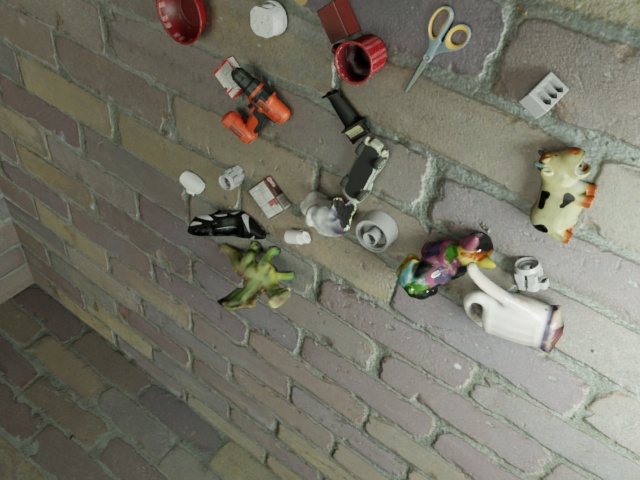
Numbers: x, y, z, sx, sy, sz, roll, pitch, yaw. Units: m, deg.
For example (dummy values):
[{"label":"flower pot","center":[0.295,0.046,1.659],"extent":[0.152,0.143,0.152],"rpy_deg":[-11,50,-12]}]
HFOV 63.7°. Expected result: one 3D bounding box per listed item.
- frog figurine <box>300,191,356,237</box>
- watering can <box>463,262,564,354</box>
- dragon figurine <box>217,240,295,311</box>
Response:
[{"label":"frog figurine","center":[0.004,-0.070,1.388],"extent":[0.159,0.139,0.121],"rpy_deg":[3,107,38]},{"label":"watering can","center":[0.433,0.160,1.165],"extent":[0.225,0.106,0.341],"rpy_deg":[15,157,26]},{"label":"dragon figurine","center":[-0.242,0.126,1.678],"extent":[0.411,0.247,0.119],"rpy_deg":[10,132,33]}]
